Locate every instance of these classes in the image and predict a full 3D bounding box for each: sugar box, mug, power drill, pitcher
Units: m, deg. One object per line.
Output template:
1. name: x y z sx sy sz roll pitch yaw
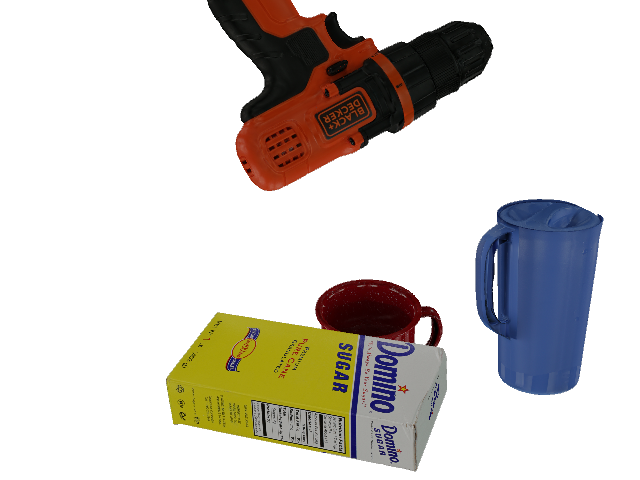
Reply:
1. sugar box: -0.007 0.100 0.738 0.176 0.048 0.093 5 30 18
2. mug: 0.054 0.091 0.953 0.117 0.081 0.093 -12 33 -17
3. power drill: 0.000 -0.149 0.678 0.184 0.187 0.057 -30 6 -13
4. pitcher: 0.283 0.076 1.395 0.149 0.243 0.144 6 20 16
